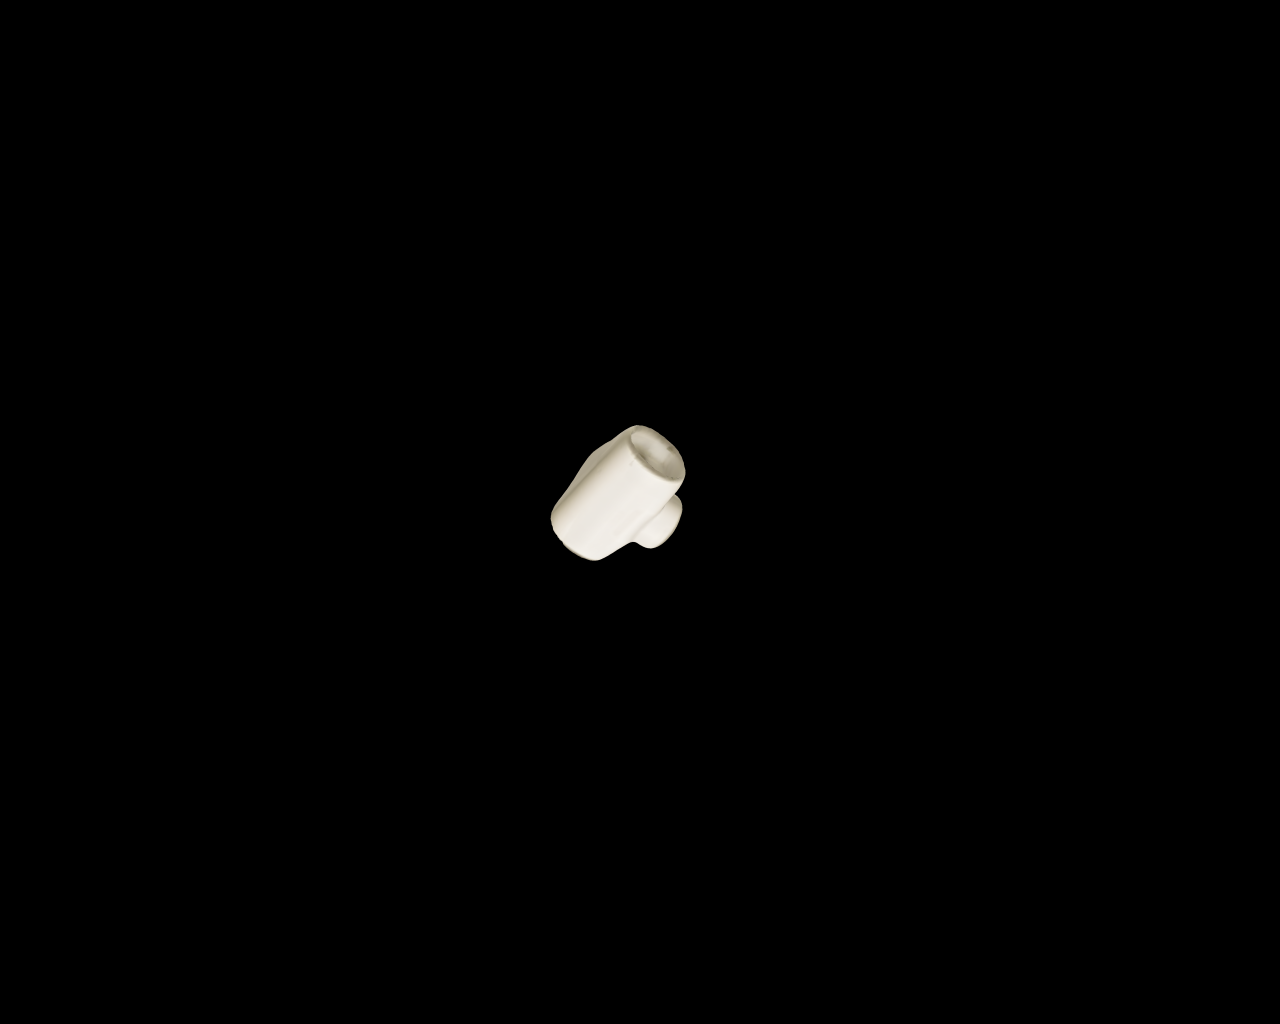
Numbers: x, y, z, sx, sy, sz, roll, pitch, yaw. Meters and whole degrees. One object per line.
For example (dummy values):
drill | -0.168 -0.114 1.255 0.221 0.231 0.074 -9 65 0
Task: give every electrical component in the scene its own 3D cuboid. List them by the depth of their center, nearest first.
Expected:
electrical component | 0.001 -0.003 0.650 0.079 0.077 0.043 32 32 -22
